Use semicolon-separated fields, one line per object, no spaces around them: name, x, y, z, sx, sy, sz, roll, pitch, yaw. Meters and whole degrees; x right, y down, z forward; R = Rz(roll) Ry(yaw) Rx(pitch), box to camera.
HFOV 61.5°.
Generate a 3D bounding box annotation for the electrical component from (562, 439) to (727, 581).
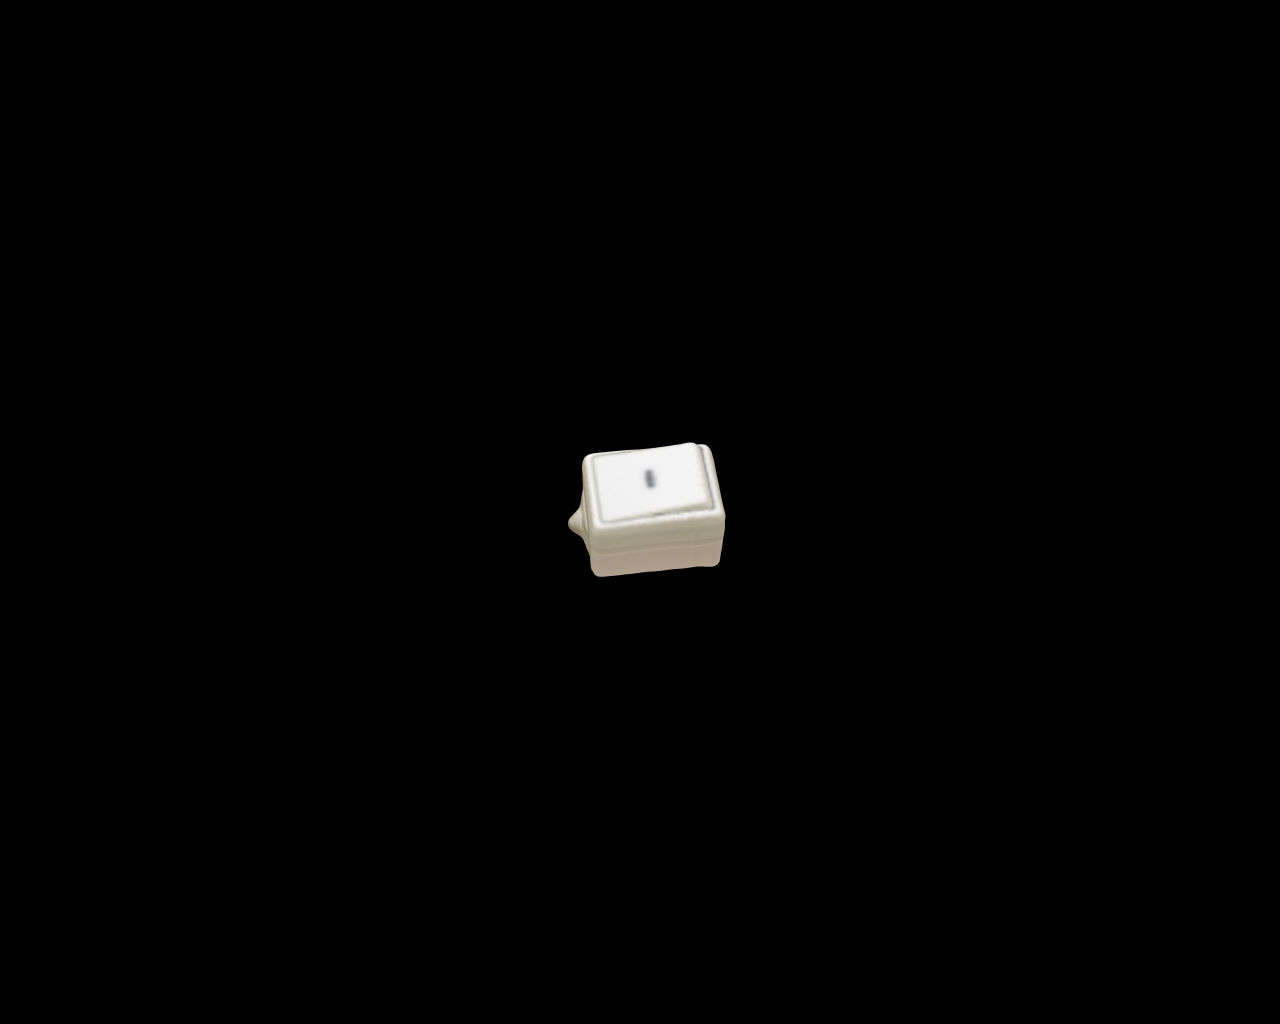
electrical component;0.001;-0.003;0.650;0.096;0.062;0.061;-5;-37;-4
